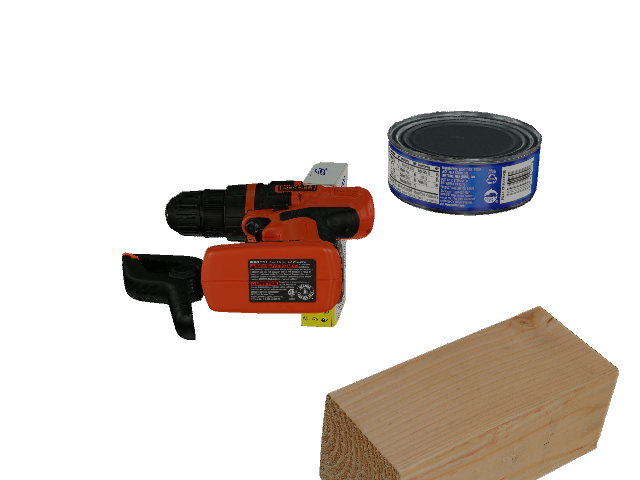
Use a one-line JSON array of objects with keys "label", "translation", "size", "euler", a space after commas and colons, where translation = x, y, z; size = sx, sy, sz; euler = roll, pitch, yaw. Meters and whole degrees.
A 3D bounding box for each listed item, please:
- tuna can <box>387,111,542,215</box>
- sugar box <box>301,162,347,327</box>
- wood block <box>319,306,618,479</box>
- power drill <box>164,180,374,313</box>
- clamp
[{"label": "tuna can", "translation": [0.081, -0.045, 0.603], "size": [0.086, 0.034, 0.086], "euler": [0, 24, 0]}, {"label": "sugar box", "translation": [0.004, 0.004, 1.250], "size": [0.048, 0.176, 0.093], "euler": [2, 19, 10]}, {"label": "wood block", "translation": [0.110, 0.138, 0.800], "size": [0.205, 0.090, 0.091], "euler": [-18, 41, -29]}, {"label": "power drill", "translation": [-0.048, -0.002, 0.872], "size": [0.184, 0.057, 0.187], "euler": [-2, 21, 4]}, {"label": "clamp", "translation": [-0.140, 0.049, 1.085], "size": [0.210, 0.036, 0.164], "euler": [11, 21, 35]}]
